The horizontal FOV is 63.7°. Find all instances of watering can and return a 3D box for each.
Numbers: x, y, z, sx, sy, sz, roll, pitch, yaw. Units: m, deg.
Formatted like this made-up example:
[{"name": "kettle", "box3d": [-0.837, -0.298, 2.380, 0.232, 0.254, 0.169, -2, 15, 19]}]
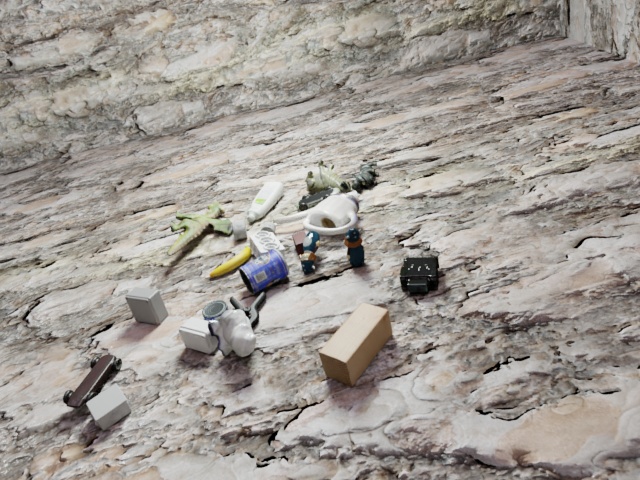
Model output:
[{"name": "watering can", "box3d": [0.006, -0.100, 1.985, 0.348, 0.102, 0.228, 11, 38, 34]}]

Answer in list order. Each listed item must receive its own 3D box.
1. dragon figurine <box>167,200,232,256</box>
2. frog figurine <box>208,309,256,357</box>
[{"name": "dragon figurine", "box3d": [-0.475, -0.050, 2.117, 0.243, 0.119, 0.419, -6, 32, -1]}, {"name": "frog figurine", "box3d": [-0.224, 0.264, 1.460, 0.158, 0.138, 0.123, -13, -5, 41]}]
